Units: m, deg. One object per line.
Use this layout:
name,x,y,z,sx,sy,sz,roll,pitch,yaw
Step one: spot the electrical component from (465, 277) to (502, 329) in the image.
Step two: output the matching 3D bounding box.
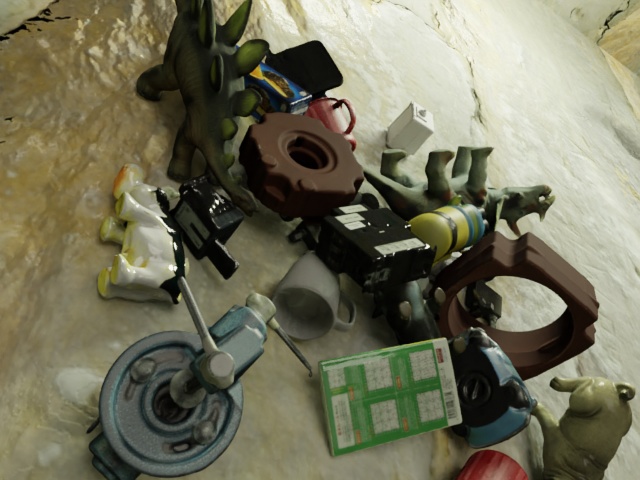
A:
electrical component,0.281,0.097,0.912,0.078,0.045,0.102,38,41,-5

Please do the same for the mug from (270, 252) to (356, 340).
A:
mug,-0.002,0.067,0.686,0.109,0.080,0.107,23,34,-4

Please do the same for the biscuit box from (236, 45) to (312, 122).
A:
biscuit box,-0.114,-0.245,0.833,0.203,0.059,0.063,36,42,12

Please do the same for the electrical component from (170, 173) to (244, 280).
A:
electrical component,-0.130,-0.013,0.655,0.119,0.075,0.048,47,43,9

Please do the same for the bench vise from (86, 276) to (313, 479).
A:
bench vise,-0.096,0.115,0.471,0.224,0.240,0.129,-31,83,-32

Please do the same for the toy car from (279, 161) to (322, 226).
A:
toy car,-0.040,-0.094,0.802,0.089,0.053,0.202,-3,53,-34

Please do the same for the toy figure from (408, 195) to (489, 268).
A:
toy figure,0.190,-0.017,0.809,0.180,0.089,0.082,-16,63,-37

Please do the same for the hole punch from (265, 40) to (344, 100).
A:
hole punch,-0.032,-0.273,0.947,0.116,0.092,0.142,-21,72,-14

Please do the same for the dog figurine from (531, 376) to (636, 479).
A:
dog figurine,0.369,0.297,0.735,0.121,0.172,0.191,25,37,-6

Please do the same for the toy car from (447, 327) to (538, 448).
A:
toy car,0.232,0.210,0.754,0.102,0.109,0.162,37,25,-43

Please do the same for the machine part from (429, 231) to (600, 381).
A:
machine part,0.280,0.098,0.793,0.201,0.201,0.087,39,40,-6

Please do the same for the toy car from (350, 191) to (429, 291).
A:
toy car,0.090,0.003,0.832,0.073,0.056,0.202,-31,77,-43

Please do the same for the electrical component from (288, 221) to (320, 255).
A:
electrical component,-0.002,-0.002,0.787,0.094,0.021,0.063,-24,75,-47

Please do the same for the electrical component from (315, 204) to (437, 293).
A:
electrical component,0.064,0.005,0.688,0.115,0.058,0.134,-8,35,-34

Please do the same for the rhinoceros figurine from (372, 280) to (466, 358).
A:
rhinoceros figurine,0.121,0.097,0.743,0.073,0.112,0.190,-28,90,-19

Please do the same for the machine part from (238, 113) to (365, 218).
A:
machine part,-0.024,-0.107,0.746,0.179,0.056,0.179,16,44,-16

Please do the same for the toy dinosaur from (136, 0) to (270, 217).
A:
toy dinosaur,-0.159,-0.242,0.725,0.105,0.198,0.471,-3,61,-43

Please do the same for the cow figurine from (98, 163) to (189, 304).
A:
cow figurine,-0.192,-0.010,0.608,0.098,0.068,0.167,17,52,-36

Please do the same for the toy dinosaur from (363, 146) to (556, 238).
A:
toy dinosaur,0.212,-0.065,0.932,0.405,0.131,0.192,-8,101,-25
